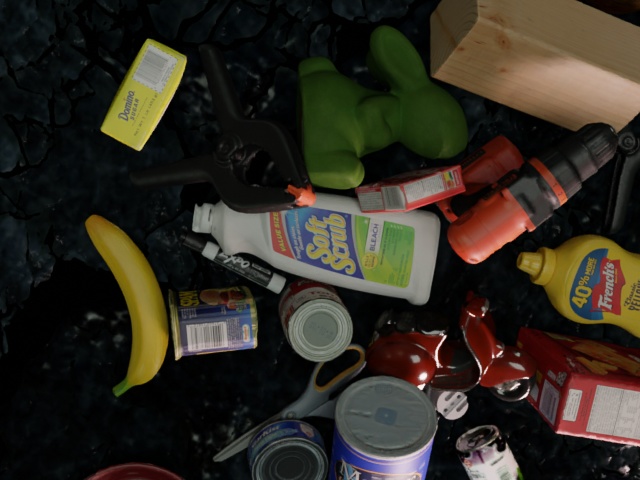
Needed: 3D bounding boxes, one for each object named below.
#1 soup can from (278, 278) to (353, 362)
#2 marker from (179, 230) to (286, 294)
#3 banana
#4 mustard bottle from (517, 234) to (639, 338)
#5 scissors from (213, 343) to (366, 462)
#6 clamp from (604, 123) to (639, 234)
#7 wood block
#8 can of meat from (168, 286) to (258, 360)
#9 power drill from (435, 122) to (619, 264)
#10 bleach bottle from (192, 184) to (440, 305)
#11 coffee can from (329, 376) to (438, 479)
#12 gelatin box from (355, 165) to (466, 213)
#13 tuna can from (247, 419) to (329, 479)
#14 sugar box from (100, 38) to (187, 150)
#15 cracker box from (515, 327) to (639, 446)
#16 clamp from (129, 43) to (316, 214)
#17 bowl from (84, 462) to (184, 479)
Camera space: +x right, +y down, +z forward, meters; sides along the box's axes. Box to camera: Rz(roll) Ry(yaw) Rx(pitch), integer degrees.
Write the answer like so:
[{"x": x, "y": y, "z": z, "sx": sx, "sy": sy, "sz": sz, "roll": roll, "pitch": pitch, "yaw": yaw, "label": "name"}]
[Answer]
[{"x": -0.006, "y": 0.081, "z": 1.099, "sx": 0.068, "sy": 0.102, "sz": 0.068, "roll": -1, "pitch": 100, "yaw": -7, "label": "soup can"}, {"x": -0.093, "y": 0.022, "z": 1.121, "sx": 0.121, "sy": 0.020, "sz": 0.020, "roll": 27, "pitch": 95, "yaw": -11, "label": "marker"}, {"x": -0.195, "y": 0.068, "z": 1.107, "sx": 0.069, "sy": 0.037, "sz": 0.198, "roll": -8, "pitch": 101, "yaw": -6, "label": "banana"}, {"x": 0.304, "y": 0.046, "z": 1.154, "sx": 0.191, "sy": 0.058, "sz": 0.096, "roll": 15, "pitch": 101, "yaw": -9, "label": "mustard bottle"}, {"x": -0.014, "y": 0.198, "z": 1.162, "sx": 0.096, "sy": 0.016, "sz": 0.202, "roll": 44, "pitch": 92, "yaw": -12, "label": "scissors"}, {"x": 0.326, "y": -0.093, "z": 1.142, "sx": 0.171, "sy": 0.039, "sz": 0.120, "roll": -40, "pitch": 103, "yaw": 1, "label": "clamp"}, {"x": 0.221, "y": -0.185, "z": 1.059, "sx": 0.205, "sy": 0.090, "sz": 0.091, "roll": 17, "pitch": 53, "yaw": -18, "label": "wood block"}, {"x": -0.110, "y": 0.082, "z": 1.088, "sx": 0.084, "sy": 0.102, "sz": 0.057, "roll": -5, "pitch": 100, "yaw": -9, "label": "can of meat"}, {"x": 0.191, "y": -0.059, "z": 1.056, "sx": 0.184, "sy": 0.188, "sz": 0.057, "roll": -36, "pitch": 101, "yaw": 1, "label": "power drill"}, {"x": -0.007, "y": 0.001, "z": 1.107, "sx": 0.250, "sy": 0.068, "sz": 0.102, "roll": 8, "pitch": 97, "yaw": -6, "label": "bleach bottle"}, {"x": 0.062, "y": 0.225, "z": 1.102, "sx": 0.102, "sy": 0.103, "sz": 0.140, "roll": -2, "pitch": 132, "yaw": -7, "label": "coffee can"}, {"x": 0.088, "y": -0.051, "z": 1.053, "sx": 0.073, "sy": 0.089, "sz": 0.030, "roll": -18, "pitch": 99, "yaw": -26, "label": "gelatin box"}, {"x": -0.034, "y": 0.238, "z": 1.147, "sx": 0.086, "sy": 0.034, "sz": 0.086, "roll": -4, "pitch": 115, "yaw": -9, "label": "tuna can"}, {"x": -0.163, "y": -0.140, "z": 1.004, "sx": 0.048, "sy": 0.176, "sz": 0.093, "roll": 28, "pitch": 94, "yaw": -13, "label": "sugar box"}, {"x": 0.326, "y": 0.158, "z": 1.122, "sx": 0.213, "sy": 0.164, "sz": 0.072, "roll": 10, "pitch": 100, "yaw": -9, "label": "cracker box"}, {"x": -0.083, "y": -0.096, "z": 1.040, "sx": 0.210, "sy": 0.036, "sz": 0.164, "roll": 25, "pitch": 93, "yaw": 32, "label": "clamp"}, {"x": -0.198, "y": 0.305, "z": 1.137, "sx": 0.162, "sy": 0.055, "sz": 0.162, "roll": -1, "pitch": 100, "yaw": -7, "label": "bowl"}]
